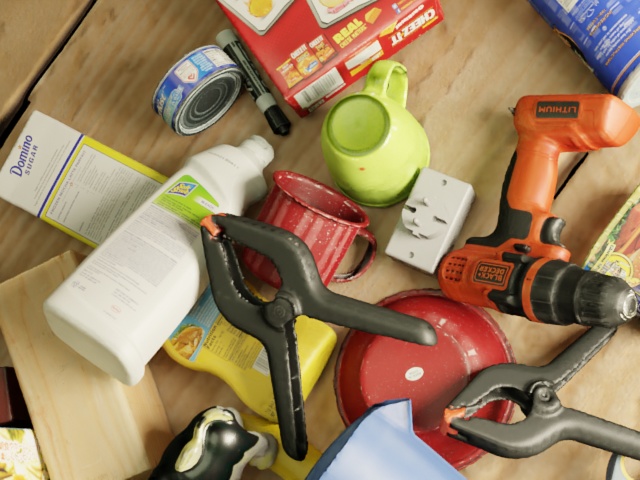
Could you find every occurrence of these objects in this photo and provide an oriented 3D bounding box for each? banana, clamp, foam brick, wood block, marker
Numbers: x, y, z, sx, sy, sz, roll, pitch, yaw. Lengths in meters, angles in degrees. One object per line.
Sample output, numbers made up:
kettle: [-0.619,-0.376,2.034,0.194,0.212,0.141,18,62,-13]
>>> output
banana: [-0.026,0.205,0.919,0.069,0.037,0.198,-46,72,1]
clamp: [0.178,0.121,0.846,0.171,0.039,0.120,0,49,-5]
foam brick: [-0.290,0.149,0.983,0.053,0.078,0.051,-13,74,13]
wood block: [-0.208,0.126,0.957,0.090,0.090,0.206,-26,74,8]
marker: [-0.062,-0.148,1.007,0.020,0.020,0.121,-34,73,7]
clamp: [-0.016,0.053,0.867,0.165,0.036,0.210,-37,82,18]

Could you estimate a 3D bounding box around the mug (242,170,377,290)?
mug: [-0.006,0.001,0.929,0.117,0.093,0.081,20,108,-24]

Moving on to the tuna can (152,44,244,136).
tuna can: [-0.111,-0.137,0.984,0.086,0.086,0.034,-45,74,3]

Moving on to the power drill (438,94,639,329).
power drill: [0.192,-0.024,0.857,0.185,0.057,0.187,10,74,48]

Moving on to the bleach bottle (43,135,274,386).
bleach bottle: [-0.119,0.002,0.926,0.103,0.068,0.250,31,61,18]

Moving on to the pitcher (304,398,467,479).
pitcher: [0.087,0.254,0.819,0.243,0.149,0.144,38,48,6]

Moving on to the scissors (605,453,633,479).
scissors: [0.207,0.198,0.813,0.201,0.016,0.096,2,57,-20]

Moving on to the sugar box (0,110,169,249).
sugar box: [-0.220,-0.046,1.019,0.176,0.048,0.093,28,87,22]

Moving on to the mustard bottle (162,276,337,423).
mustard bottle: [-0.087,0.076,0.950,0.192,0.058,0.096,29,85,18]

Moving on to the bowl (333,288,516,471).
bowl: [0.084,0.117,0.897,0.162,0.055,0.162,-3,78,15]

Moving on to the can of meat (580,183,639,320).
can of meat: [0.271,0.014,0.865,0.084,0.057,0.102,37,91,21]

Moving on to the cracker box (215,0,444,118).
cracker box: [-0.013,-0.244,0.985,0.164,0.072,0.214,-36,71,4]

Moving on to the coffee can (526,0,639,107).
coffee can: [0.246,-0.194,0.887,0.103,0.102,0.140,-38,72,5]
